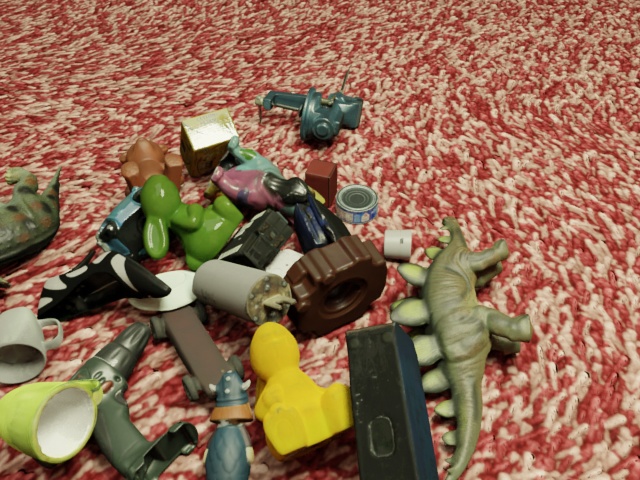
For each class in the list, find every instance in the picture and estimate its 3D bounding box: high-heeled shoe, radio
[{"bbox_3d":[-0.350,0.092,0.848,0.249,0.086,0.145,14,65,36],"label":"high-heeled shoe"},{"bbox_3d":[0.090,0.223,0.661,0.073,0.131,0.230,-16,58,16],"label":"radio"}]

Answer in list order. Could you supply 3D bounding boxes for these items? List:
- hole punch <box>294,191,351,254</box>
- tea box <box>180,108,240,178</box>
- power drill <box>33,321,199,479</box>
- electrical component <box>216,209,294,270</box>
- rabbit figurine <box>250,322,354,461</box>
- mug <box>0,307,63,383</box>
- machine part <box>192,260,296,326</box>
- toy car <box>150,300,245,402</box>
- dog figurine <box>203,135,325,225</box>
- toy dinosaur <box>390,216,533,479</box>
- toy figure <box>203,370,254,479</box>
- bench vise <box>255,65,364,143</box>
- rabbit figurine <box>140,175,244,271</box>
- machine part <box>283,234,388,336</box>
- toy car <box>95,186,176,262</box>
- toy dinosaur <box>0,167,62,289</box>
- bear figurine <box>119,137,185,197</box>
[{"bbox_3d":[-0.002,-0.003,0.934,0.092,0.115,0.142,-35,47,12],"label":"hole punch"},{"bbox_3d":[-0.228,-0.194,1.093,0.098,0.169,0.068,-22,85,-20],"label":"tea box"},{"bbox_3d":[-0.267,0.232,0.740,0.207,0.085,0.232,29,54,22],"label":"power drill"},{"bbox_3d":[-0.112,0.007,0.931,0.115,0.058,0.134,-19,29,48],"label":"electrical component"},{"bbox_3d":[-0.038,0.194,0.718,0.122,0.162,0.173,-22,71,-17],"label":"rabbit figurine"},{"bbox_3d":[-0.456,0.148,0.827,0.109,0.080,0.107,-24,41,-12],"label":"mug"},{"bbox_3d":[-0.122,0.076,0.807,0.079,0.079,0.243,-38,28,-30],"label":"machine part"},{"bbox_3d":[-0.189,0.167,0.819,0.089,0.053,0.202,-18,43,-30],"label":"toy car"},{"bbox_3d":[-0.105,-0.089,1.040,0.219,0.191,0.108,30,66,-10],"label":"dog figurine"},{"bbox_3d":[0.208,0.134,0.815,0.199,0.104,0.471,-5,48,7],"label":"toy dinosaur"},{"bbox_3d":[-0.120,0.253,0.710,0.064,0.057,0.154,8,60,-16],"label":"toy figure"},{"bbox_3d":[-0.026,-0.308,1.240,0.241,0.128,0.224,13,46,6],"label":"bench vise"},{"bbox_3d":[-0.249,-0.034,0.949,0.170,0.121,0.159,39,79,-15],"label":"rabbit figurine"},{"bbox_3d":[0.025,0.074,0.828,0.179,0.179,0.056,-23,52,-20],"label":"machine part"},{"bbox_3d":[-0.340,-0.029,0.996,0.161,0.109,0.103,-46,32,-21],"label":"toy car"},{"bbox_3d":[-0.561,-0.017,0.974,0.192,0.131,0.405,37,43,3],"label":"toy dinosaur"},{"bbox_3d":[-0.348,-0.157,1.095,0.120,0.131,0.196,-13,52,-17],"label":"bear figurine"}]
